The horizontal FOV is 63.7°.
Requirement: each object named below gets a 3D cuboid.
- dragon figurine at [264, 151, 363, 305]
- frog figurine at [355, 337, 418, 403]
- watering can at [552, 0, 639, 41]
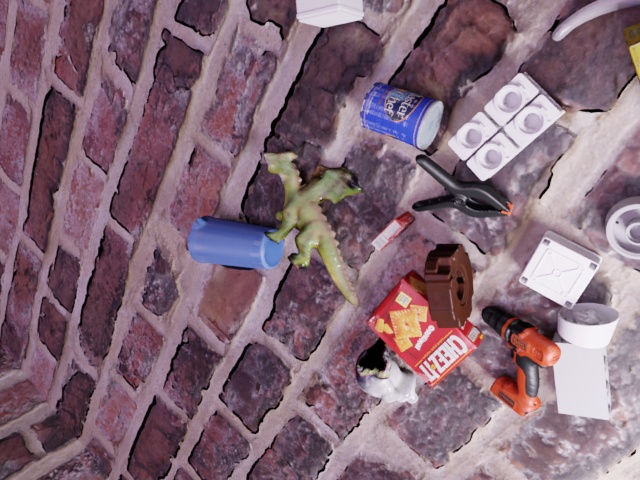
[{"bbox_3d":[0.004,-0.062,1.232,0.413,0.123,0.239,42,114,15],"label":"dragon figurine"},{"bbox_3d":[0.159,0.331,1.230,0.122,0.140,0.157,-33,121,2],"label":"frog figurine"},{"bbox_3d":[0.536,-0.424,0.787,0.226,0.106,0.339,38,136,15],"label":"watering can"}]
